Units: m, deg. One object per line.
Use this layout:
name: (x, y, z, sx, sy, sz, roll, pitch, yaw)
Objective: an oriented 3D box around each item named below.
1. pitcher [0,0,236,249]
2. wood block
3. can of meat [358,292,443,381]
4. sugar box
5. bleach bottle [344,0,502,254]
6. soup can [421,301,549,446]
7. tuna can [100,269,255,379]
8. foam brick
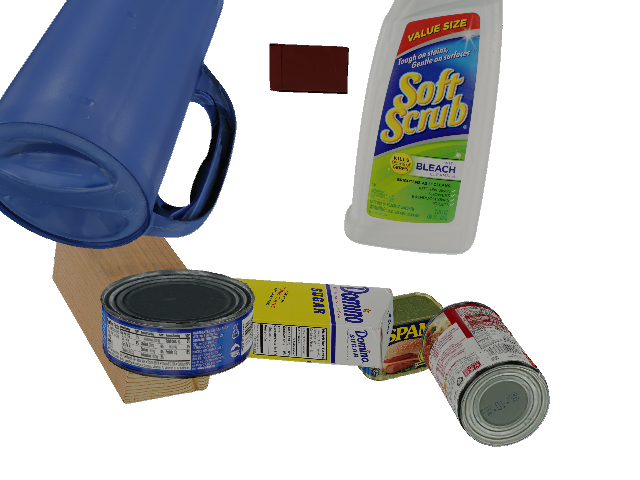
pitcher: (-0.146, -0.118, 0.808, 0.145, 0.242, 0.149, -3, -40, 25)
wood block: (-0.186, 0.055, 1.053, 0.090, 0.091, 0.206, -6, 35, -33)
can of meat: (0.096, 0.119, 1.317, 0.102, 0.084, 0.057, -9, 29, -24)
sugar box: (-0.026, 0.070, 0.950, 0.176, 0.048, 0.093, 1, 20, 10)
bleach bottle: (0.074, -0.117, 0.752, 0.102, 0.251, 0.068, 7, 26, 10)
soup can: (0.119, 0.095, 0.780, 0.068, 0.068, 0.102, 0, 21, -10)
tuna can: (-0.080, 0.046, 0.601, 0.086, 0.034, 0.086, 2, 18, -1)
foam brick: (-0.013, -0.187, 1.162, 0.078, 0.051, 0.053, 0, 11, -16)
